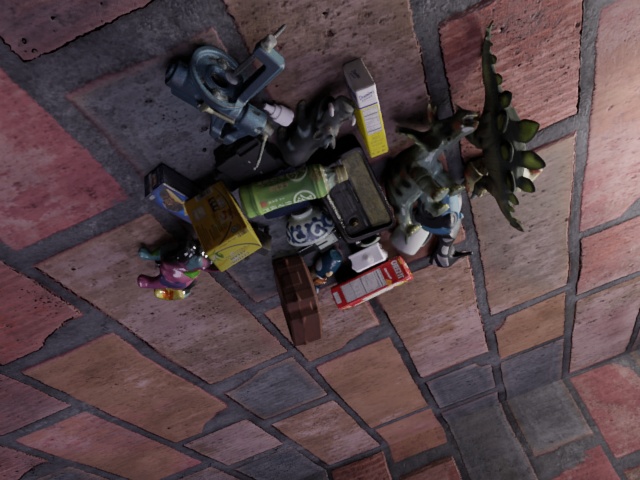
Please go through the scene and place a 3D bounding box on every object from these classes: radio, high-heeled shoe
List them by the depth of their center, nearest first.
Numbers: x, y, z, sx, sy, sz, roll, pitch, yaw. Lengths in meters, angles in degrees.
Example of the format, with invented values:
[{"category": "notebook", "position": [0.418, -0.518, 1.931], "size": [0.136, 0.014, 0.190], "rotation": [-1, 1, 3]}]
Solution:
[{"category": "radio", "position": [0.069, -0.107, 1.204], "size": [0.131, 0.073, 0.229], "rotation": [-25, 123, 9]}, {"category": "high-heeled shoe", "position": [0.324, -0.011, 1.496], "size": [0.145, 0.086, 0.248], "rotation": [-9, 133, 40]}]

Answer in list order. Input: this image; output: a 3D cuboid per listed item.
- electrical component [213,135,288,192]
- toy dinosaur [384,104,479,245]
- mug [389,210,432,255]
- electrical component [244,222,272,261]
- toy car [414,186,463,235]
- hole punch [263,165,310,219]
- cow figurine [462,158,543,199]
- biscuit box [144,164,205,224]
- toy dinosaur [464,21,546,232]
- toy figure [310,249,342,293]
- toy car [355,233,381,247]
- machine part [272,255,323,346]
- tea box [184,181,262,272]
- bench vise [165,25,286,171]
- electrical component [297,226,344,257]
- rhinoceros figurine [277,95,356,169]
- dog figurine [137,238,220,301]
[{"category": "electrical component", "position": [-0.153, -0.158, 1.114], "size": [0.134, 0.058, 0.114], "rotation": [-33, 137, 17]}, {"category": "toy dinosaur", "position": [0.212, -0.137, 1.225], "size": [0.131, 0.192, 0.404], "rotation": [-23, 162, -27]}, {"category": "mug", "position": [0.256, -0.021, 1.425], "size": [0.109, 0.081, 0.107], "rotation": [16, 121, -29]}, {"category": "electrical component", "position": [-0.158, 0.003, 1.276], "size": [0.078, 0.102, 0.045], "rotation": [23, 131, -28]}, {"category": "toy car", "position": [0.299, -0.100, 1.329], "size": [0.103, 0.109, 0.161], "rotation": [-28, 116, -38]}, {"category": "hole punch", "position": [-0.081, -0.092, 1.200], "size": [0.142, 0.092, 0.115], "rotation": [-22, 145, 0]}, {"category": "cow figurine", "position": [0.437, -0.160, 1.330], "size": [0.195, 0.086, 0.127], "rotation": [5, 130, -28]}, {"category": "biscuit box", "position": [-0.278, -0.080, 1.152], "size": [0.059, 0.063, 0.202], "rotation": [-34, 139, 21]}, {"category": "toy dinosaur", "position": [0.385, -0.219, 1.144], "size": [0.105, 0.199, 0.470], "rotation": [-25, 109, -8]}, {"category": "toy figure", "position": [0.005, 0.084, 1.464], "size": [0.058, 0.064, 0.154], "rotation": [34, 130, -6]}, {"category": "toy car", "position": [0.093, -0.048, 1.345], "size": [0.073, 0.056, 0.201], "rotation": [-27, 139, 11]}, {"category": "machine part", "position": [-0.058, 0.157, 1.413], "size": [0.087, 0.201, 0.201], "rotation": [-14, 141, -10]}, {"category": "tea box", "position": [-0.195, -0.031, 1.067], "size": [0.098, 0.170, 0.068], "rotation": [-32, 138, -1]}, {"category": "bench vise", "position": [-0.137, -0.261, 0.930], "size": [0.223, 0.129, 0.241], "rotation": [37, 137, -26]}, {"category": "electrical component", "position": [-0.003, -0.004, 1.365], "size": [0.119, 0.048, 0.074], "rotation": [-29, 140, 14]}, {"category": "rhinoceros figurine", "position": [-0.010, -0.217, 1.057], "size": [0.073, 0.112, 0.190], "rotation": [21, 135, -36]}, {"category": "dog figurine", "position": [-0.298, 0.060, 1.231], "size": [0.219, 0.108, 0.191], "rotation": [-12, 150, 20]}]
